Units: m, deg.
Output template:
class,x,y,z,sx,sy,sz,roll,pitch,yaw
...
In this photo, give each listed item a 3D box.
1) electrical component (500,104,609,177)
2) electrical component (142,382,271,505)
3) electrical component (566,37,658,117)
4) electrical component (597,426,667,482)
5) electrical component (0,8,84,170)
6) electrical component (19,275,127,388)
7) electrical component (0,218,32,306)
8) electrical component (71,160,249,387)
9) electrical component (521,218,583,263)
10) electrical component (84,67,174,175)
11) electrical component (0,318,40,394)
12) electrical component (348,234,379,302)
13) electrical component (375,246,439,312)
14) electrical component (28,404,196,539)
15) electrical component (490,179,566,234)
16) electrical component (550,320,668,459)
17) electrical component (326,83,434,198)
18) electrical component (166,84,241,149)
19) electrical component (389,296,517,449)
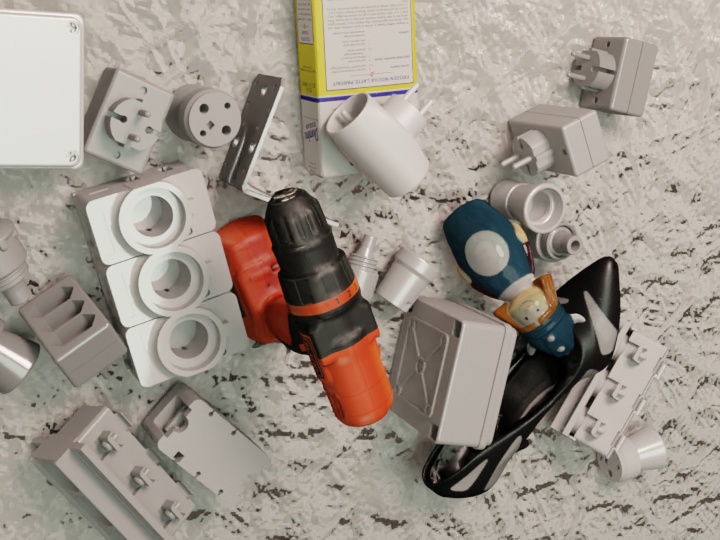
class,x,y,z,sx,sy,sz,roll,pitch,yaw
electrical component,0.158,-0.106,0.940,0.076,0.083,0.047,-28,113,-18
electrical component,-0.126,0.139,0.872,0.050,0.056,0.089,-49,117,-9
electrical component,0.220,-0.179,0.974,0.077,0.047,0.065,8,98,-27
electrical component,0.274,0.186,1.086,0.055,0.045,0.045,-14,107,-23
electrical component,-0.251,-0.126,0.749,0.109,0.056,0.108,-2,103,-26
electrical component,-0.209,0.056,0.811,0.047,0.066,0.076,-37,144,-15
electrical component,-0.261,-0.003,0.780,0.048,0.048,0.062,-33,121,-16
electrical component,-0.151,0.002,0.825,0.089,0.062,0.150,-20,110,-21
electrical component,0.177,-0.028,0.979,0.043,0.062,0.043,-6,104,-25
electrical component,-0.168,-0.107,0.783,0.047,0.077,0.065,22,91,-28
electrical component,-0.271,0.058,0.788,0.055,0.045,0.045,41,82,-27
electrical component,0.000,0.000,0.914,0.035,0.035,0.061,17,91,-28
electrical component,0.040,0.009,0.934,0.040,0.040,0.046,34,91,-28
electrical component,-0.189,0.166,0.841,0.063,0.079,0.121,-52,120,-32
electrical component,0.146,-0.059,0.955,0.044,0.065,0.044,-7,105,-26
electrical component,0.244,0.116,1.037,0.121,0.063,0.079,-60,159,-3
electrical component,0.026,-0.111,0.846,0.079,0.044,0.077,-49,119,-6
electrical component,-0.119,-0.117,0.817,0.045,0.055,0.045,-7,106,-26
electrical component,0.076,0.085,0.929,0.056,0.109,0.108,9,98,-25
